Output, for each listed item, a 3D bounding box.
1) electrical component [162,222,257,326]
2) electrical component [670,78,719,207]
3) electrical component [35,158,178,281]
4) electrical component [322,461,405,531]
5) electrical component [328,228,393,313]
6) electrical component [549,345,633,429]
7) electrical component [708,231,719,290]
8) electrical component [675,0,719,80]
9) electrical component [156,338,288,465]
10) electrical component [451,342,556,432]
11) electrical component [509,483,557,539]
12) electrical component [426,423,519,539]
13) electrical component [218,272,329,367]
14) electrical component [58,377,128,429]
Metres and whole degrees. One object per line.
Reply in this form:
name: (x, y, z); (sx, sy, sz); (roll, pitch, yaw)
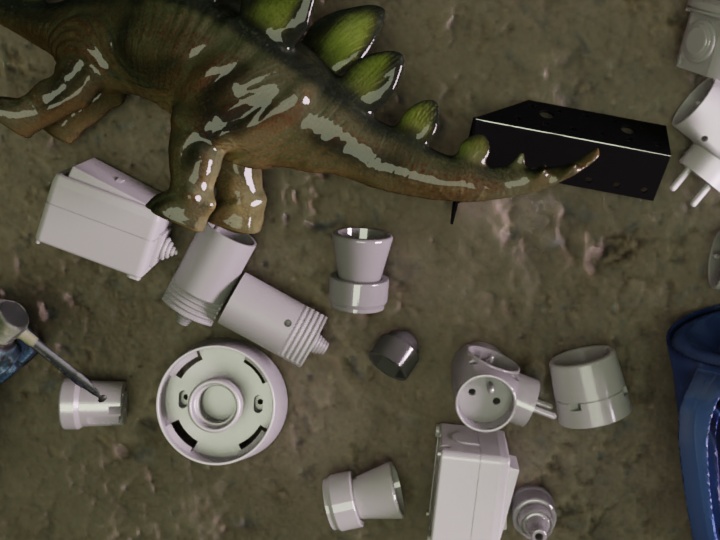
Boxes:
electrical component: (-0.115, 0.005, 0.801); (0.043, 0.043, 0.081); (29, 103, -4)
electrical component: (0.253, -0.082, 0.760); (0.077, 0.043, 0.079); (36, 103, -5)
electrical component: (-0.176, -0.038, 0.785); (0.096, 0.061, 0.061); (20, 103, -2)
electrical component: (0.003, 0.176, 0.834); (0.055, 0.045, 0.045); (-14, 102, 7)
electrical component: (0.000, 0.000, 0.793); (0.045, 0.045, 0.055); (5, 104, 2)
electrical component: (0.170, 0.086, 0.799); (0.055, 0.055, 0.047); (-14, 99, 6)
electrical component: (0.298, -0.020, 0.772); (0.077, 0.044, 0.079); (8, 102, 2)
electrical component: (0.256, -0.154, 0.725); (0.080, 0.080, 0.051); (12, 109, 0)
electrical component: (-0.107, 0.102, 0.825); (0.099, 0.064, 0.099); (0, 90, 2)
electrical component: (0.107, 0.091, 0.792); (0.079, 0.077, 0.044); (21, 104, -3)
electrical component: (0.133, 0.189, 0.821); (0.035, 0.061, 0.035); (1, 103, 3)
electrical component: (0.084, 0.173, 0.820); (0.061, 0.061, 0.096); (6, 103, 2)
electrical component: (-0.061, 0.040, 0.806); (0.081, 0.043, 0.043); (29, 103, -4)
electrical component: (-0.206, 0.103, 0.832); (0.046, 0.040, 0.040); (0, 103, -2)
